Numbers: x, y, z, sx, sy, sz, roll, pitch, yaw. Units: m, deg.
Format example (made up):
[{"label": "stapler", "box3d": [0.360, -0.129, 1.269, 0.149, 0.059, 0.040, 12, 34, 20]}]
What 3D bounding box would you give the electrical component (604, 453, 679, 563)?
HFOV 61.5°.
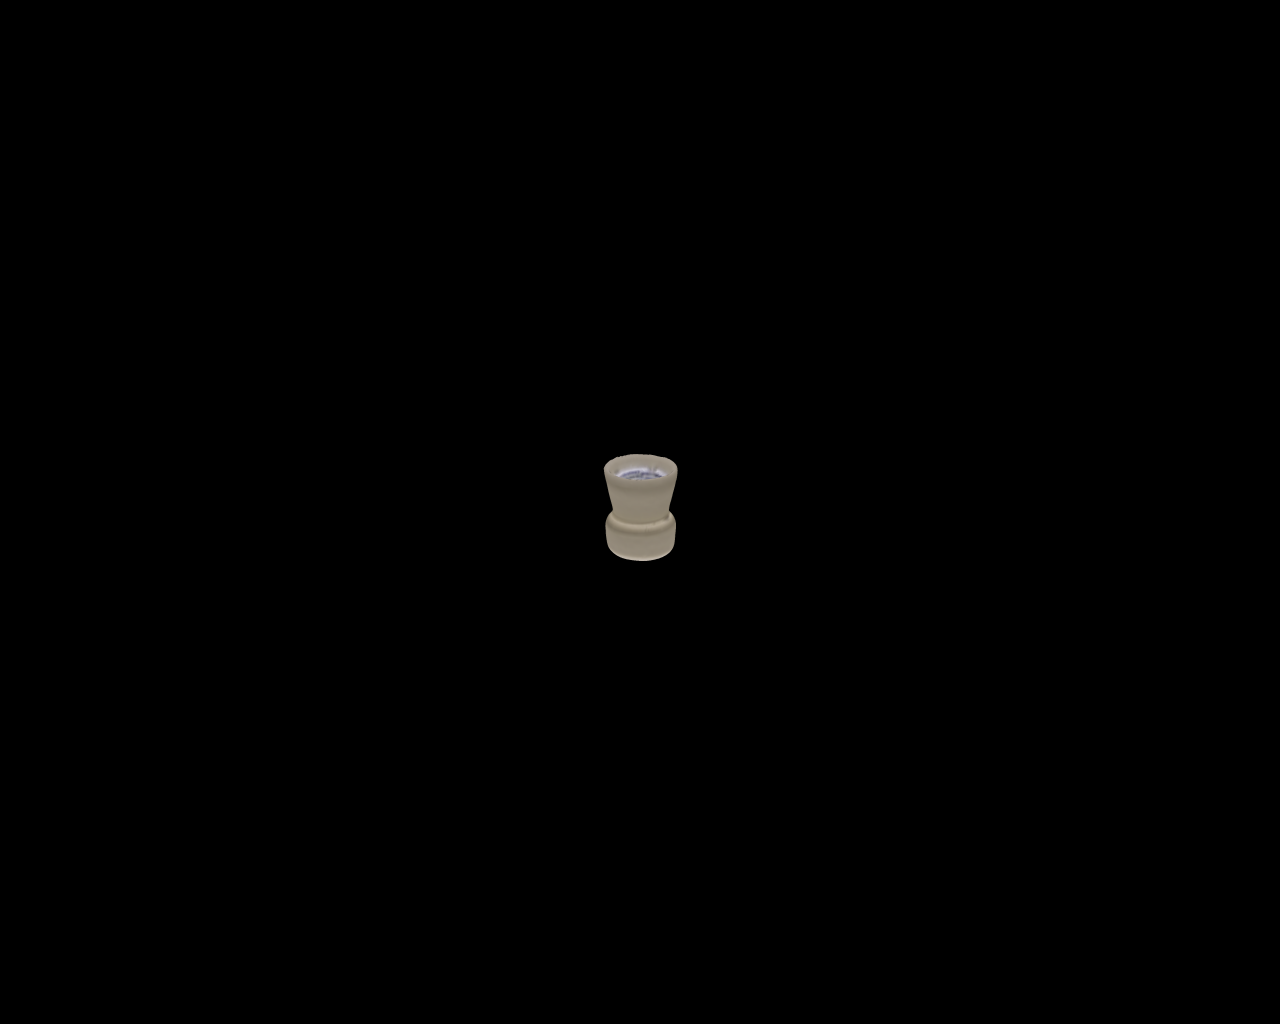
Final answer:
[{"label": "electrical component", "box3d": [0.001, -0.003, 0.650, 0.045, 0.055, 0.045, 0, 25, 0]}]
